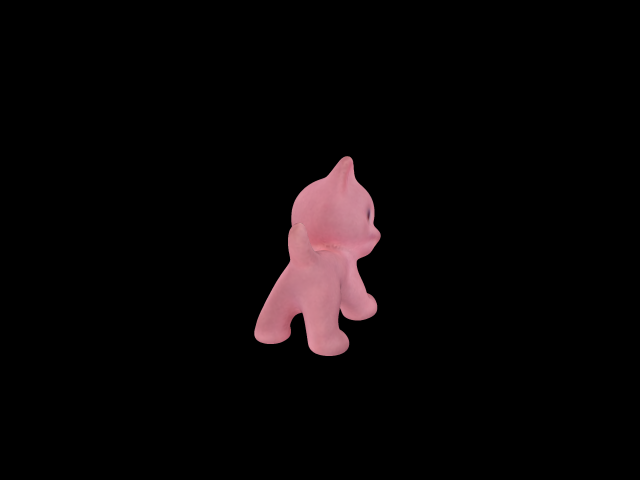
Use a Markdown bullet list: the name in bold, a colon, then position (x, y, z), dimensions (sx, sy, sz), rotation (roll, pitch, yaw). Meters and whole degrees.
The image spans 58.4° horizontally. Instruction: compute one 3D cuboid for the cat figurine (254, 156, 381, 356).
- **cat figurine**: position (0.004, 0.001, 0.400), dimensions (0.067, 0.118, 0.128), rotation (5, 15, 19)
